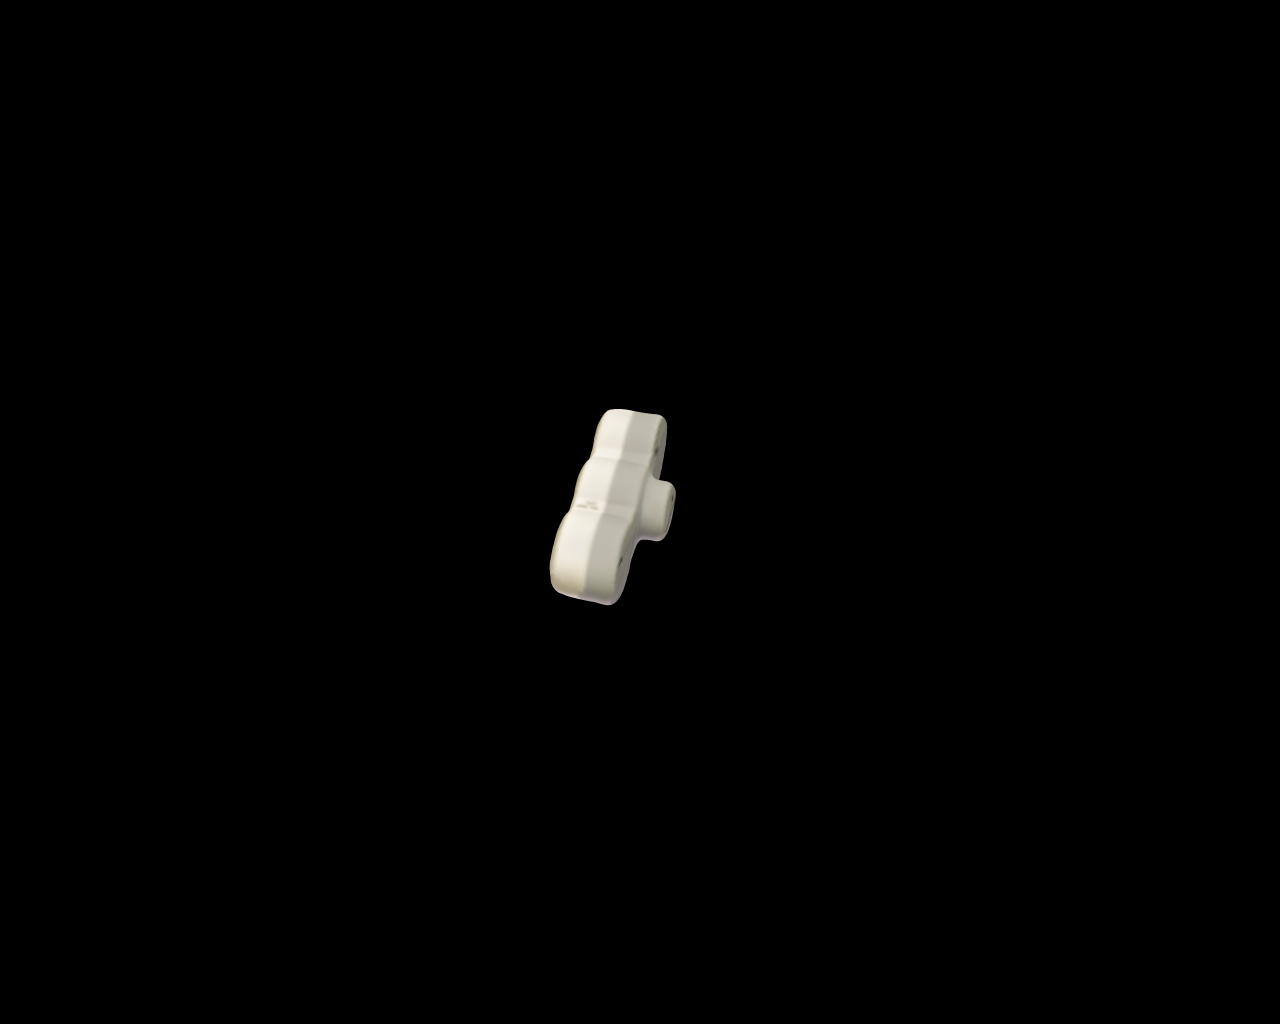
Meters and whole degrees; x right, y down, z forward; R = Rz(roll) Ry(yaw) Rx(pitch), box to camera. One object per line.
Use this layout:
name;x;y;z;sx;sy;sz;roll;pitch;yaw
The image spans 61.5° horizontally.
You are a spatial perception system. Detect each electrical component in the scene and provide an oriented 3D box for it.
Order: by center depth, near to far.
electrical component;0.001;-0.003;0.650;0.074;0.138;0.052;11;-39;9
